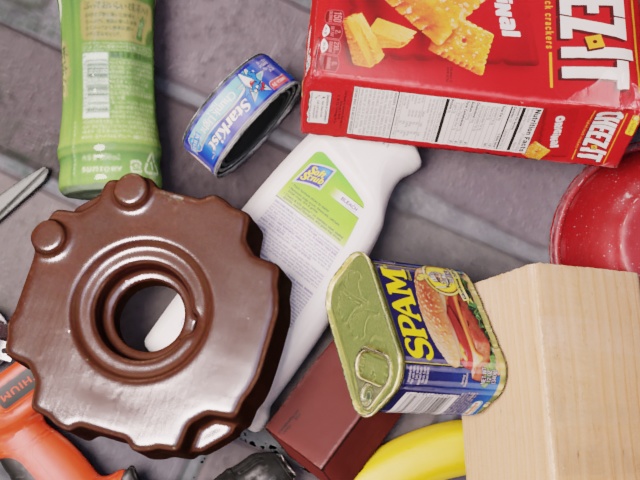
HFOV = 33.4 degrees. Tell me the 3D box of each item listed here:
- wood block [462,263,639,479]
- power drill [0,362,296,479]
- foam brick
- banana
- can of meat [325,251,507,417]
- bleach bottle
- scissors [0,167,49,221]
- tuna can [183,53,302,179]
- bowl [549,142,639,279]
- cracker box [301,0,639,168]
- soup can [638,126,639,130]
[{"bbox_3d":[0.151,0.126,0.676,0.090,0.091,0.206,6,73,-28],"label":"wood block"},{"bbox_3d":[-0.134,0.148,0.710,0.184,0.057,0.187,-35,86,-8],"label":"power drill"},{"bbox_3d":[0.012,0.116,0.707,0.053,0.051,0.078,31,74,32],"label":"foam brick"},{"bbox_3d":[0.065,0.166,0.725,0.197,0.037,0.069,-17,85,-3],"label":"banana"},{"bbox_3d":[0.060,0.061,0.672,0.083,0.058,0.102,8,47,-29],"label":"can of meat"},{"bbox_3d":[-0.005,0.001,0.726,0.102,0.068,0.250,38,83,2],"label":"bleach bottle"},{"bbox_3d":[-0.262,0.033,0.738,0.201,0.016,0.096,-25,88,-4],"label":"scissors"},{"bbox_3d":[-0.053,-0.084,0.720,0.034,0.086,0.086,42,85,4],"label":"tuna can"},{"bbox_3d":[0.244,0.006,0.736,0.162,0.055,0.162,0,84,-2],"label":"bowl"},{"bbox_3d":[0.100,-0.143,0.710,0.213,0.072,0.164,6,61,-1],"label":"cracker box"},{"bbox_3d":[0.251,-0.112,0.723,0.068,0.102,0.068,0,85,-1],"label":"soup can"}]
